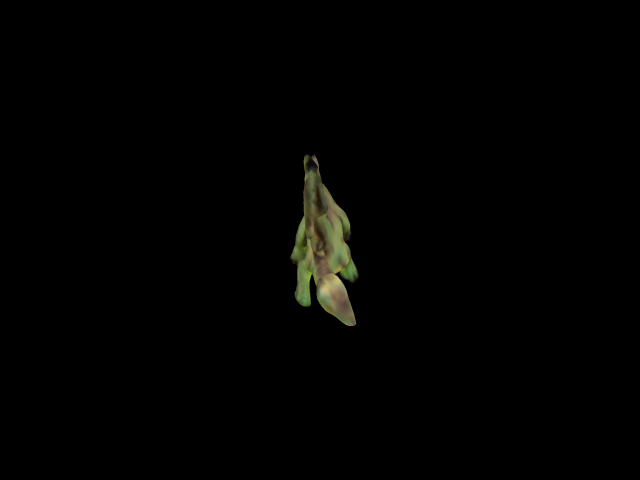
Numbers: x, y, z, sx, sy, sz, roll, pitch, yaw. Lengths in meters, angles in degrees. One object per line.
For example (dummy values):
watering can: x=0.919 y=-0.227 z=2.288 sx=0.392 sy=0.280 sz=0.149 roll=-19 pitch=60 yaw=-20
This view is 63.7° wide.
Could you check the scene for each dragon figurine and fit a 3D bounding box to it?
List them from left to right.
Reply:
dragon figurine: x=0.003 y=-0.043 z=0.850 sx=0.122 sy=0.419 sz=0.237 roll=-7 pitch=-31 yaw=-4
